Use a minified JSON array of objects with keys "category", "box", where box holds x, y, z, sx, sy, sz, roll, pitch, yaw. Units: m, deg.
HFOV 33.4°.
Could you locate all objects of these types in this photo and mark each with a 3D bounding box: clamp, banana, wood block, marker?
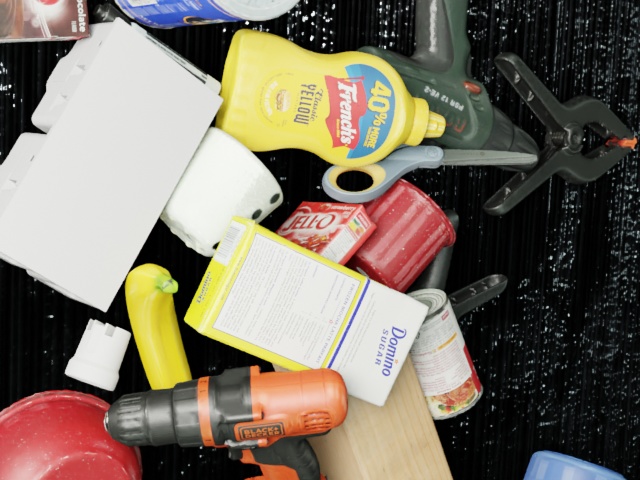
[{"category":"clamp","box":[0.118,0.069,1.048,0.120,0.039,0.171,36,81,-30]},{"category":"banana","box":[-0.124,0.082,0.837,0.037,0.070,0.198,-16,137,-12]},{"category":"clamp","box":[0.253,-0.117,1.125,0.209,0.036,0.164,-8,102,-33]},{"category":"wood block","box":[0.043,0.172,0.972,0.090,0.091,0.206,-33,115,-29]},{"category":"marker","box":[-0.128,-0.147,0.840,0.121,0.020,0.020,33,77,-36]}]

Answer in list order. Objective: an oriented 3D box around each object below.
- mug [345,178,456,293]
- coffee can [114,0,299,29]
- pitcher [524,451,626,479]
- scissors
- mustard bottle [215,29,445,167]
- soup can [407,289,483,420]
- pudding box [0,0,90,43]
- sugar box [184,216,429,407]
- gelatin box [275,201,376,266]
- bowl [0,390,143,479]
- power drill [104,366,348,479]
[{"category":"mug","box":[0.063,0.007,0.974,0.081,0.093,0.117,-48,158,-16]},{"category":"coffee can","box":[-0.085,-0.211,0.787,0.102,0.141,0.103,-6,100,-37]},{"category":"pitcher","box":[0.240,0.351,1.125,0.145,0.149,0.243,20,79,-7]},{"category":"scissors","box":[0.088,-0.060,0.933,0.016,0.202,0.096,99,4,-54]},{"category":"mustard bottle","box":[0.014,-0.111,0.890,0.191,0.058,0.096,9,103,-17]},{"category":"soup can","box":[0.102,0.105,0.981,0.068,0.069,0.102,-34,112,-29]},{"category":"pudding box","box":[-0.215,-0.197,0.754,0.089,0.039,0.113,-11,103,-36]},{"category":"sugar box","box":[-0.008,0.058,0.840,0.176,0.048,0.093,27,88,-29]},{"category":"gelatin box","box":[-0.006,0.001,0.911,0.073,0.089,0.030,-48,118,-22]},{"category":"bowl","box":[-0.196,0.200,0.816,0.161,0.055,0.162,-7,101,-37]},{"category":"power drill","box":[-0.065,0.175,0.853,0.184,0.057,0.187,-5,137,2]}]
